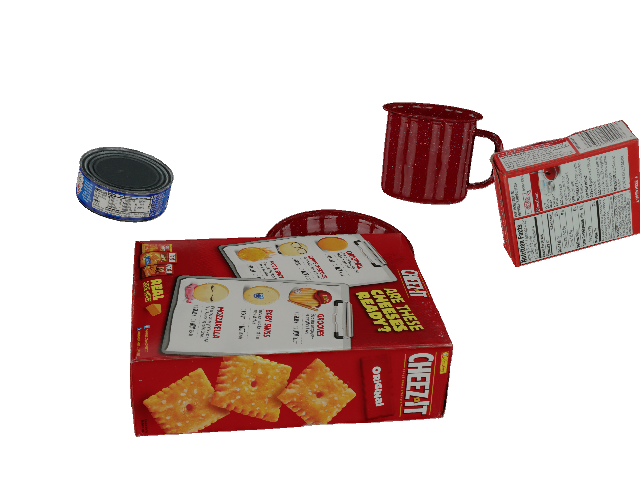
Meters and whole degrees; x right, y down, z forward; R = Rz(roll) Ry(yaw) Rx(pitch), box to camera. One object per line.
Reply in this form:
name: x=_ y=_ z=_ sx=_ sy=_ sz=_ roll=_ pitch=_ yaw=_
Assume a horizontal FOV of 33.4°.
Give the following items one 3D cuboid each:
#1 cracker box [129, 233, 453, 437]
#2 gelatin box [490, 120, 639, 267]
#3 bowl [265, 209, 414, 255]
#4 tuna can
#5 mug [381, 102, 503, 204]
cracker box: x=-0.029 y=0.064 z=0.775 sx=0.213 sy=0.072 sz=0.164 roll=-2 pitch=29 yaw=-8
gelatin box: x=0.158 y=-0.030 z=0.681 sx=0.089 sy=0.073 sz=0.030 roll=-15 pitch=35 yaw=1
bowl: x=0.018 y=0.029 z=1.153 sx=0.162 sy=0.055 sz=0.162 roll=3 pitch=32 yaw=-2
tuna can: x=-0.180 y=-0.051 z=0.978 sx=0.086 sy=0.034 sz=0.086 roll=13 pitch=28 yaw=-7
mug: x=0.112 y=-0.079 z=0.991 sx=0.117 sy=0.081 sz=0.093 roll=9 pitch=15 yaw=14
